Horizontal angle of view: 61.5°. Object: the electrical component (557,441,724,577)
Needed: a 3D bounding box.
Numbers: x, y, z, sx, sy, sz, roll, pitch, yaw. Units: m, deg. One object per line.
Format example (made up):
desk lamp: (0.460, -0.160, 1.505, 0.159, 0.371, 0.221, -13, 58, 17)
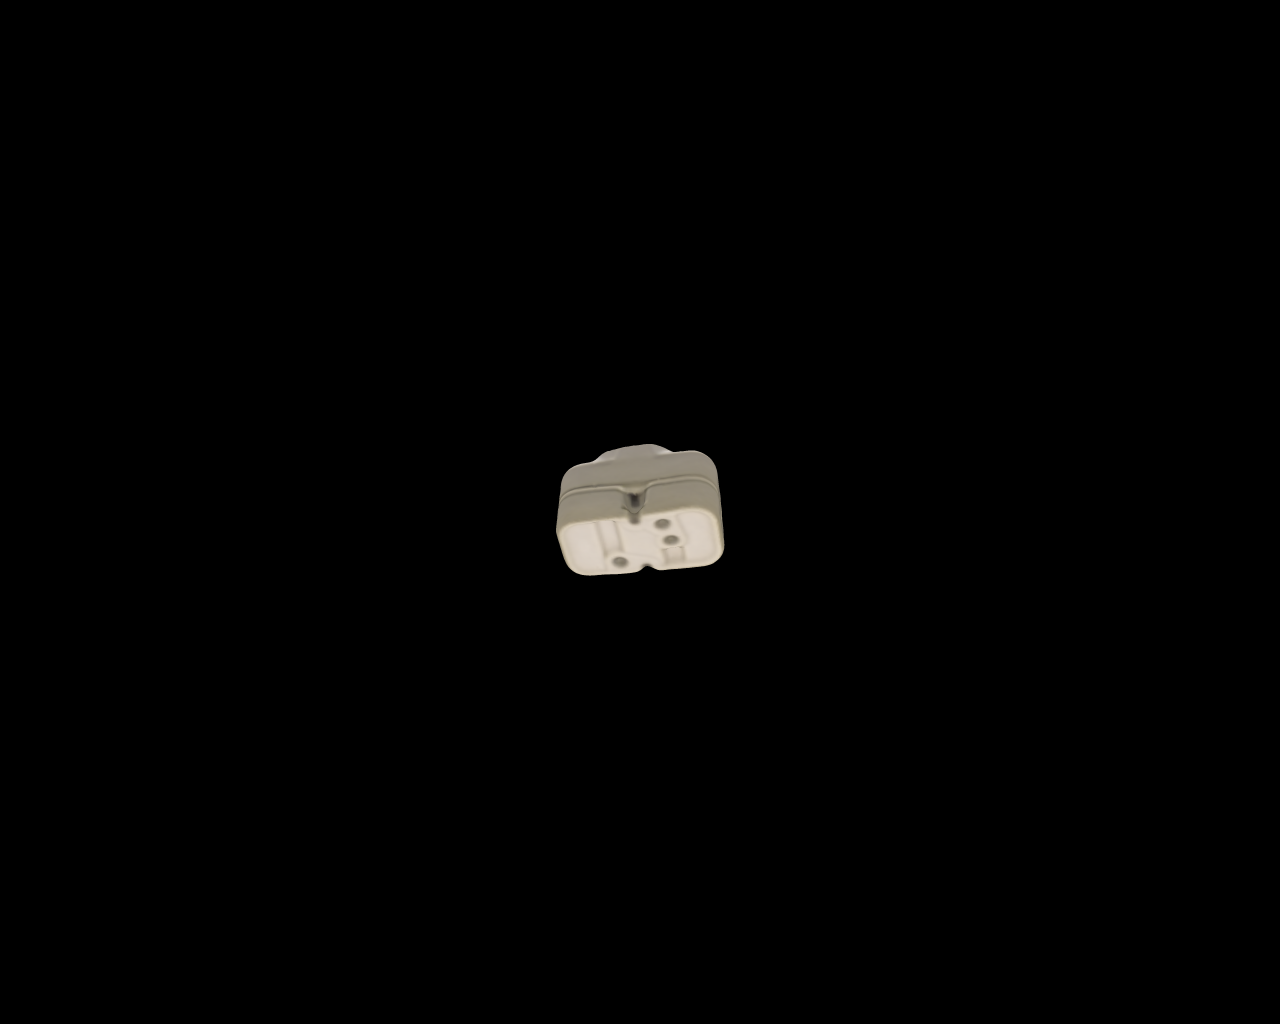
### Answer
electrical component: (0.001, -0.003, 0.650, 0.095, 0.059, 0.053, -6, -43, 7)
